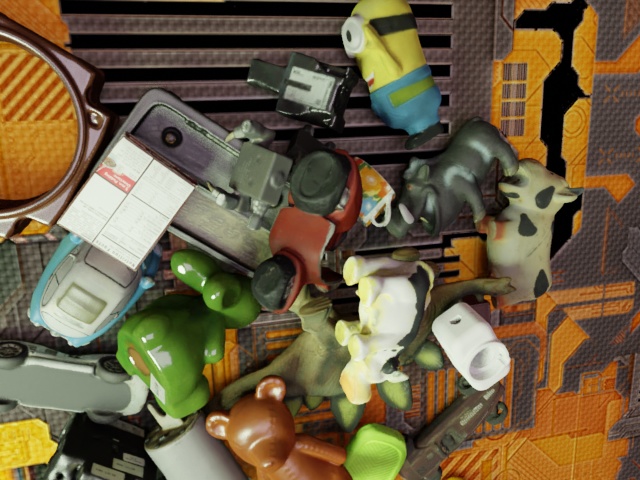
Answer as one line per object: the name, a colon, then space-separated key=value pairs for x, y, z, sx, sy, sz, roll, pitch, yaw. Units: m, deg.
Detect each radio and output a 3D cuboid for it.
radio: x=-0.124 y=-0.062 z=0.614 sx=0.229 sy=0.073 sz=0.131 roll=31 pitch=94 yaw=-19

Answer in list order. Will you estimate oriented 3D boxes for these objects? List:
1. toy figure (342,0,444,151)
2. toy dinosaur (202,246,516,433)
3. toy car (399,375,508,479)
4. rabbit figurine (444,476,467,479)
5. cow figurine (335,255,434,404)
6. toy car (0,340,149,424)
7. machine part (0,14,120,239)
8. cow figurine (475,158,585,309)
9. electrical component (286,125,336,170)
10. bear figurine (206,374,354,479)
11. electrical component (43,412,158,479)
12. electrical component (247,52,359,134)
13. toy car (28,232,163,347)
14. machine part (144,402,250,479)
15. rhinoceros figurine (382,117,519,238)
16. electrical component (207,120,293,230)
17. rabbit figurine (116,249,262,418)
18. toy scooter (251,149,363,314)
toy figure: x=0.092 y=-0.199 z=0.637 sx=0.089 sy=0.082 sz=0.180 roll=-36 pitch=102 yaw=-25
toy dinosaur: x=0.024 y=0.145 z=0.684 sx=0.472 sy=0.105 sz=0.198 roll=-18 pitch=110 yaw=2
toy car: x=0.194 y=0.278 z=0.788 sx=0.202 sy=0.053 sz=0.089 roll=-41 pitch=106 yaw=-2
rabbit figurine: x=0.151 y=0.429 z=0.772 sx=0.173 sy=0.162 sz=0.121 roll=16 pitch=111 yaw=0
cow figurine: x=0.071 y=0.100 z=0.592 sx=0.098 sy=0.068 sz=0.167 roll=-3 pitch=113 yaw=-21
toy car: x=-0.305 y=0.165 z=0.630 sx=0.202 sy=0.056 sz=0.073 roll=13 pitch=105 yaw=-16
machine part: x=-0.328 y=-0.118 z=0.543 sx=0.201 sy=0.087 sz=0.201 roll=29 pitch=92 yaw=-18
cow figurine: x=0.280 y=-0.013 z=0.726 sx=0.127 sy=0.085 sz=0.194 roll=-7 pitch=103 yaw=-9
electrical component: x=-0.007 y=-0.098 z=0.631 sx=0.063 sy=0.094 sz=0.021 roll=34 pitch=125 yaw=-18
bear figurine: x=-0.036 y=0.263 z=0.624 sx=0.120 sy=0.132 sz=0.195 roll=-32 pitch=121 yaw=0
electrical component: x=-0.252 y=0.263 z=0.624 sx=0.115 sy=0.134 sz=0.058 roll=28 pitch=96 yaw=-18
electrical component: x=-0.022 y=-0.174 z=0.625 sx=0.119 sy=0.047 sz=0.074 roll=16 pitch=97 yaw=16
toy car: x=-0.254 y=0.049 z=0.592 sx=0.109 sy=0.103 sz=0.161 roll=39 pitch=89 yaw=-18
machine part: x=-0.136 y=0.289 z=0.653 sx=0.079 sy=0.079 sz=0.243 roll=-31 pitch=106 yaw=-6
rhinoceros figurine: x=0.162 y=-0.072 z=0.687 sx=0.190 sy=0.073 sz=0.112 roll=-46 pitch=111 yaw=-1
electrical component: x=-0.074 y=-0.070 z=0.555 sx=0.045 sy=0.078 sz=0.102 roll=16 pitch=103 yaw=-43
rabbit figurine: x=-0.140 y=0.084 z=0.617 sx=0.170 sy=0.121 sz=0.158 roll=-35 pitch=145 yaw=-38
toy scooter: x=-0.001 y=-0.002 z=0.584 sx=0.184 sy=0.075 sz=0.135 roll=-65 pitch=152 yaw=-6
